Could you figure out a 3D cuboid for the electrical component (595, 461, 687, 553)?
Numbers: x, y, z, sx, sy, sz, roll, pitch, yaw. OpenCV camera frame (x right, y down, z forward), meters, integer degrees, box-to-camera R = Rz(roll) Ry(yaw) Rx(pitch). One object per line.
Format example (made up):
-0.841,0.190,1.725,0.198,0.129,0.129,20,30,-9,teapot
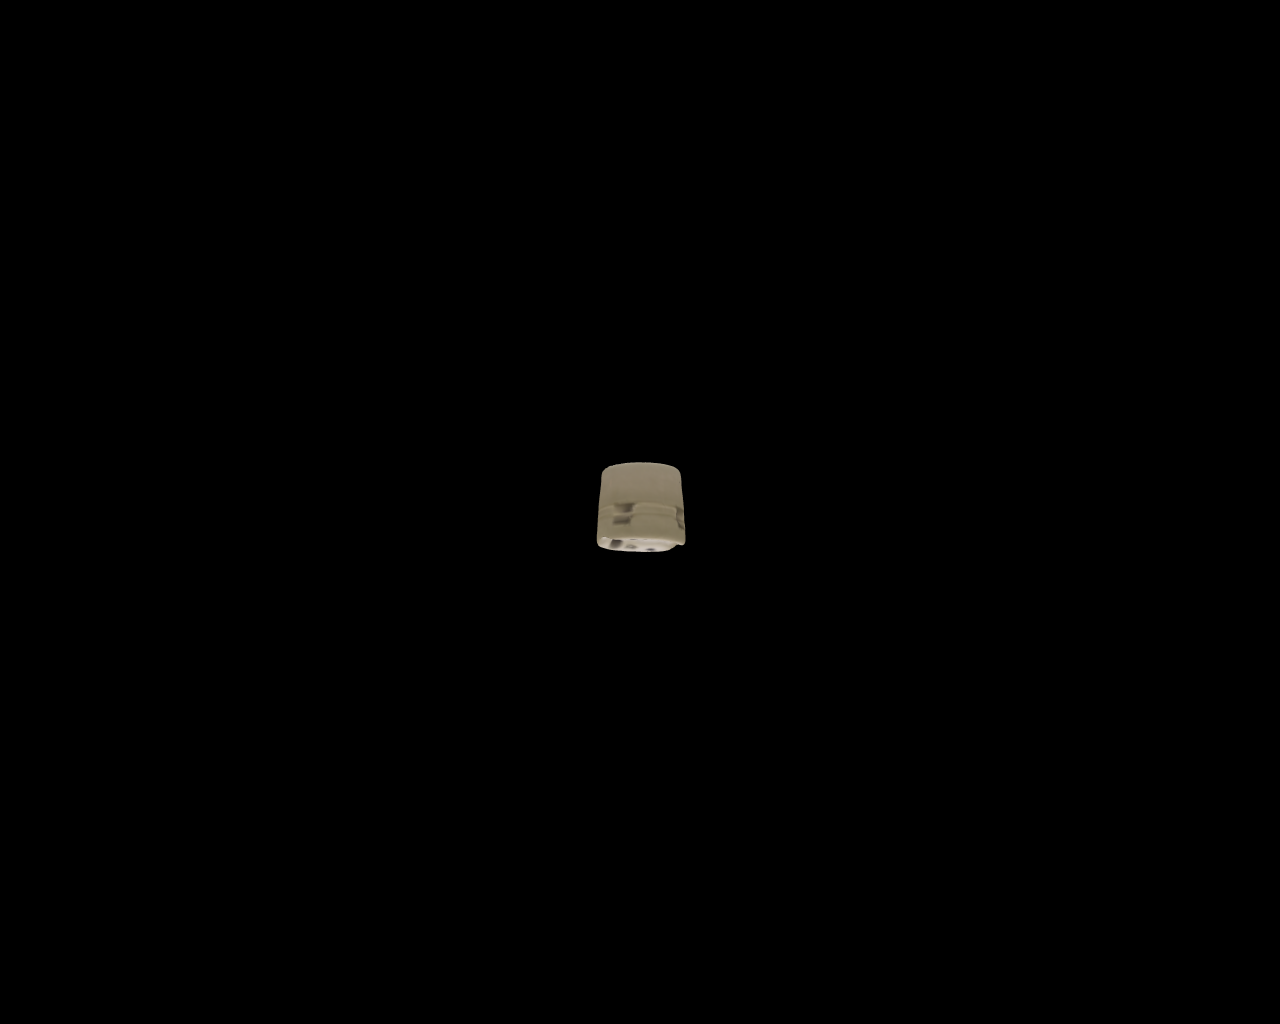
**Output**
0.001,-0.003,0.650,0.055,0.047,0.055,0,-11,0,electrical component
